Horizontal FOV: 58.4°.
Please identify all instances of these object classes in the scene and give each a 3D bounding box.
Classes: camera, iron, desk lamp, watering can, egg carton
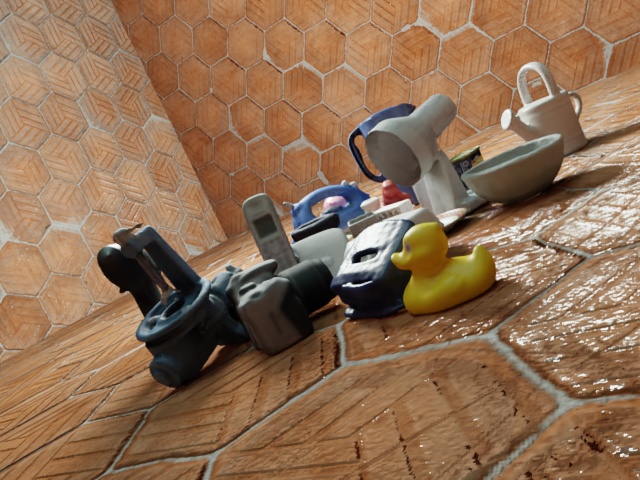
[{"bbox_3d":[-0.047,0.071,0.765,0.137,0.101,0.143,-27,7,-15],"label":"camera"},{"bbox_3d":[0.037,-0.074,1.413,0.259,0.141,0.118,-28,7,-20],"label":"iron"},{"bbox_3d":[0.205,-0.142,1.022,0.204,0.213,0.117,-29,8,-27],"label":"desk lamp"},{"bbox_3d":[0.444,-0.258,1.142,0.173,0.194,0.100,-30,8,-35],"label":"watering can"},{"bbox_3d":[0.107,0.010,0.819,0.151,0.069,0.107,-31,9,-41],"label":"egg carton"}]

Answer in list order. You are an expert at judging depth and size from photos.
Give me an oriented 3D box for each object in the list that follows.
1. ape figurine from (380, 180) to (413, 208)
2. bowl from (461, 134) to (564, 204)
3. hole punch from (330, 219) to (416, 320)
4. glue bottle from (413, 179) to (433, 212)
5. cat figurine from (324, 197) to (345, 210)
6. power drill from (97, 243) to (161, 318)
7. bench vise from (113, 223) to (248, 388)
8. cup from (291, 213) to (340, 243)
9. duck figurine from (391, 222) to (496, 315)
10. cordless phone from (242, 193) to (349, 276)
[{"bbox_3d":[0.165,-0.092,1.297,0.077,0.092,0.076,-24,7,6],"label":"ape figurine"},{"bbox_3d":[0.316,-0.103,0.916,0.167,0.075,0.167,-25,7,3],"label":"bowl"},{"bbox_3d":[0.068,0.034,0.680,0.101,0.091,0.108,-30,8,-36],"label":"hole punch"},{"bbox_3d":[0.195,-0.129,1.127,0.037,0.173,0.078,-23,7,18],"label":"glue bottle"},{"bbox_3d":[0.056,-0.085,1.530,0.067,0.118,0.128,-20,8,34],"label":"cat figurine"},{"bbox_3d":[-0.261,0.097,0.877,0.076,0.208,0.229,-26,7,-9],"label":"power drill"},{"bbox_3d":[-0.196,0.069,0.806,0.121,0.220,0.208,-23,7,18],"label":"bench vise"},{"bbox_3d":[0.010,0.004,1.105,0.091,0.095,0.118,-18,10,47],"label":"cup"},{"bbox_3d":[0.124,0.022,0.597,0.104,0.086,0.078,-22,8,25],"label":"duck figurine"},{"bbox_3d":[-0.035,0.000,0.916,0.147,0.185,0.094,-25,7,3],"label":"cordless phone"}]
